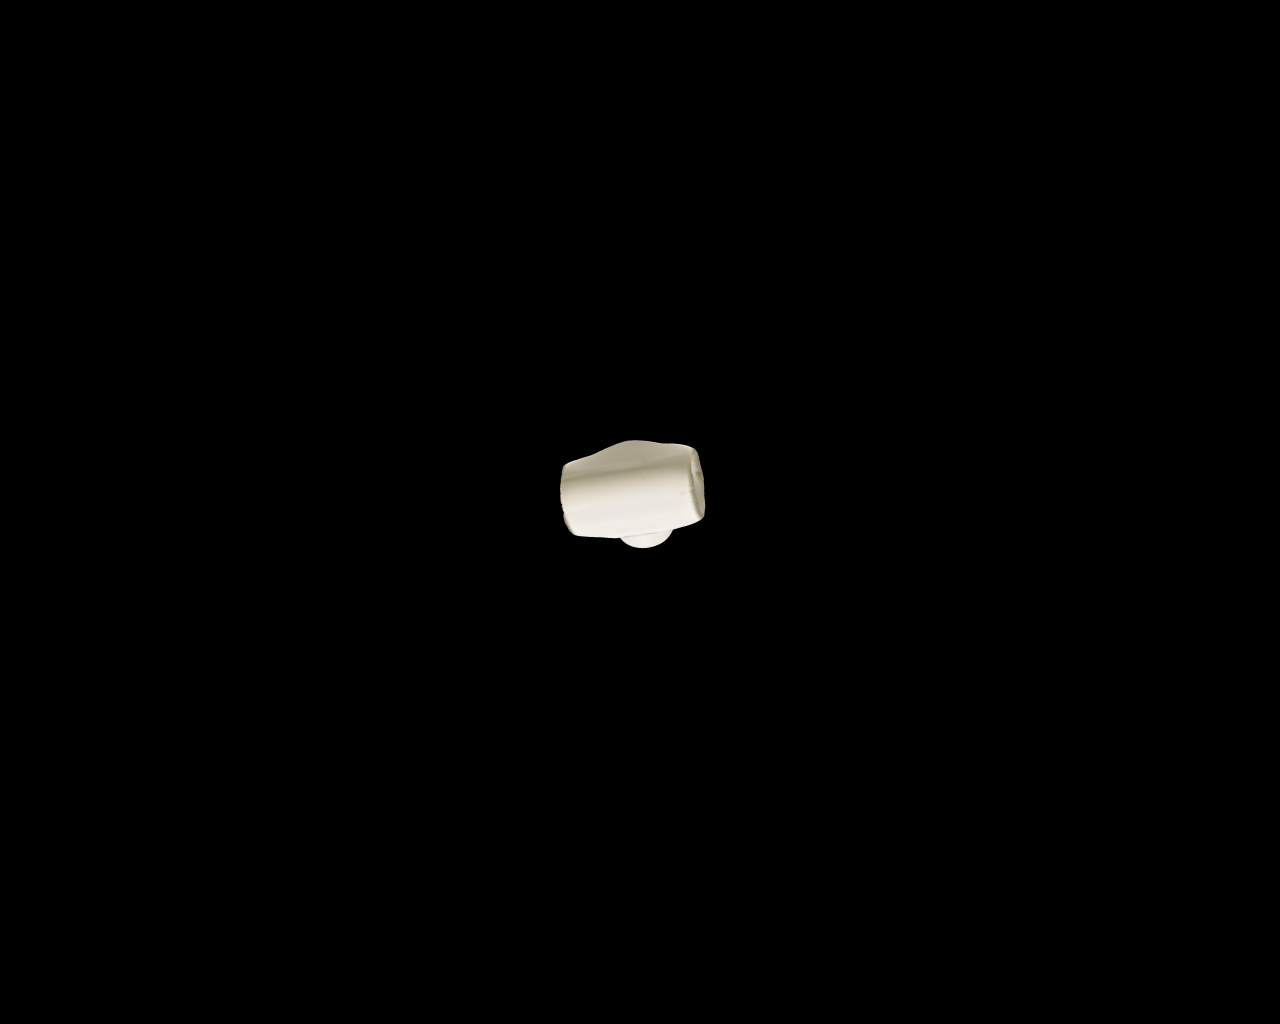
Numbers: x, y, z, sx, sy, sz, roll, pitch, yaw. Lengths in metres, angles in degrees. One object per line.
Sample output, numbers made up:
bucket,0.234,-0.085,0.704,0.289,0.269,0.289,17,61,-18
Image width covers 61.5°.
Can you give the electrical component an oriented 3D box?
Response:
electrical component,0.001,-0.003,0.650,0.077,0.043,0.079,-8,-35,11
